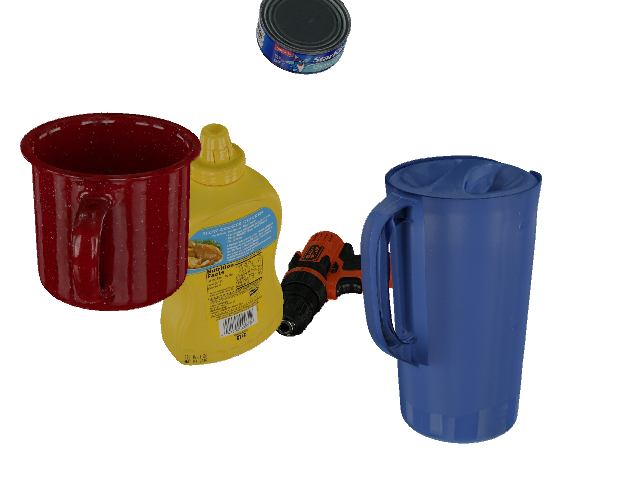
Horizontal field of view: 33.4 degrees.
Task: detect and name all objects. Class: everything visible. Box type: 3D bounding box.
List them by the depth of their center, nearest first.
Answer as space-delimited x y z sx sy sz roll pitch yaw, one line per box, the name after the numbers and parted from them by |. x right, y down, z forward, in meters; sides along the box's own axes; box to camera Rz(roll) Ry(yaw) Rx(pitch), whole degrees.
-0.111 -0.010 0.563 0.093 0.081 0.117 3 26 -3 | mug
-0.074 0.000 0.783 0.096 0.192 0.058 -20 43 -25 | mustard bottle
0.116 0.054 0.943 0.149 0.243 0.145 1 19 7 | pitcher
-0.017 -0.196 0.993 0.086 0.086 0.034 0 -31 -12 | tuna can
0.051 0.049 1.141 0.188 0.057 0.184 4 30 14 | power drill
